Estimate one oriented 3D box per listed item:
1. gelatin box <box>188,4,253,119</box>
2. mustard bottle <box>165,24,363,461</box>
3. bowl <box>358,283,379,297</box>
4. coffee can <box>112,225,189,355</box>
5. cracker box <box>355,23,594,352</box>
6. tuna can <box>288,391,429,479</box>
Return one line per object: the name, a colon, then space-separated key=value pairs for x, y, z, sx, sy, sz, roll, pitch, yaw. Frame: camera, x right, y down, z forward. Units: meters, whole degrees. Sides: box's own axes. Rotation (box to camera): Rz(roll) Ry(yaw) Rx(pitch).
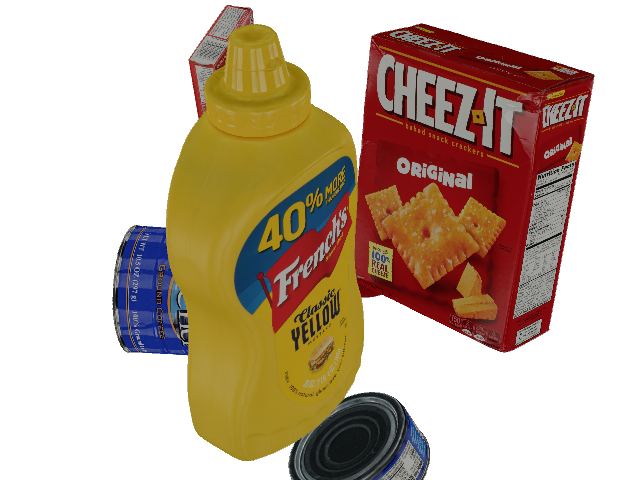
gelatin box: x=-0.088 y=-0.164 z=0.996 sx=0.030 sy=0.089 sz=0.073 roll=15 pitch=-39 yaw=15
mustard bottle: x=-0.022 y=-0.001 z=0.452 sx=0.058 sy=0.192 sz=0.096 roll=26 pitch=46 yaw=32
bowl: x=0.035 y=0.011 z=1.072 sx=0.162 sy=0.055 sz=0.162 roll=6 pitch=27 yaw=-3
coffee can: x=-0.080 y=0.041 z=0.839 sx=0.140 sy=0.103 sz=0.102 roll=2 pitch=0 yaw=8
cracker box: x=0.107 y=-0.042 z=0.826 sx=0.164 sy=0.214 sz=0.071 roll=26 pitch=34 yaw=38
tuna can: x=0.023 y=0.136 z=0.671 sx=0.086 sy=0.033 sz=0.086 roll=-25 pitch=28 yaw=15
